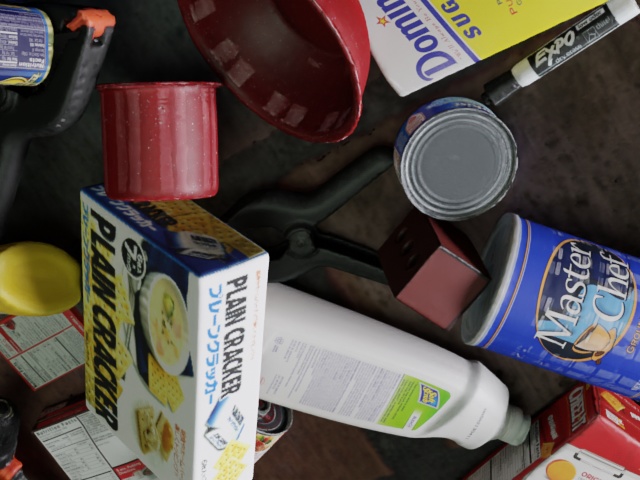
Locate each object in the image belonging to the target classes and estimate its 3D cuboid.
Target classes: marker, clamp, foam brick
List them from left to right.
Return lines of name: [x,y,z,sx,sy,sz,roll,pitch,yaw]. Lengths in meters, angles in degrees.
clamp: [-0.218,-0.096,0.760,0.210,0.036,0.164,-21,91,34]
clamp: [-0.005,0.001,0.831,0.172,0.039,0.120,-15,111,14]
foam brick: [0.082,0.018,0.780,0.051,0.078,0.053,32,107,-20]
marker: [0.164,-0.130,0.739,0.121,0.020,0.020,-33,110,25]

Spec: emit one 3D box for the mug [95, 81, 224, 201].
mug: [-0.122,-0.071,0.771,0.117,0.093,0.081,5,99,46]

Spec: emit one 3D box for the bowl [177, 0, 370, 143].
bowl: [-0.021,-0.144,0.714,0.162,0.055,0.162,34,154,19]

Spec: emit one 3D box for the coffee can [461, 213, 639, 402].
coffee can: [0.188,0.050,0.790,0.140,0.102,0.103,19,121,-2]

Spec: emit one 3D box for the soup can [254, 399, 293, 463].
soup can: [-0.078,0.171,0.923,0.068,0.068,0.102,32,120,-10]

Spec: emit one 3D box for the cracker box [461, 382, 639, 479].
cracker box: [0.217,0.234,0.909,0.164,0.072,0.214,36,118,-12]

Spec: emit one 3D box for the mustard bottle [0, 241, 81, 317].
mustard bottle: [-0.293,0.036,0.864,0.192,0.096,0.058,-5,83,30]

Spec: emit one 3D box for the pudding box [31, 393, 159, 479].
pudding box: [-0.193,0.190,0.970,0.090,0.039,0.113,-22,112,22]

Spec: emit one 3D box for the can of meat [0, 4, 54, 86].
can of meat: [-0.237,-0.128,0.692,0.102,0.083,0.057,7,99,32]

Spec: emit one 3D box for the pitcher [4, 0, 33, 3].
pitcher: [-0.203,-0.275,0.659,0.243,0.149,0.145,-47,61,25]

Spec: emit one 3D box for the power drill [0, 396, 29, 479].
power drill: [-0.250,0.233,0.958,0.187,0.057,0.185,38,138,3]

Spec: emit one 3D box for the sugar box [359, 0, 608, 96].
sugar box: [0.109,-0.173,0.708,0.176,0.048,0.093,-25,113,20]

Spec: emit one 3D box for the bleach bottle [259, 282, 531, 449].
bleach bottle: [0.050,0.119,0.877,0.250,0.068,0.103,21,125,-6]

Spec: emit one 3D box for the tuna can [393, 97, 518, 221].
tuna can: [0.096,-0.059,0.770,0.086,0.034,0.086,-3,115,-7]

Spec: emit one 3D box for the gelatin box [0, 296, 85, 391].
gelatin box: [-0.234,0.081,0.919,0.089,0.030,0.073,-27,113,22]
